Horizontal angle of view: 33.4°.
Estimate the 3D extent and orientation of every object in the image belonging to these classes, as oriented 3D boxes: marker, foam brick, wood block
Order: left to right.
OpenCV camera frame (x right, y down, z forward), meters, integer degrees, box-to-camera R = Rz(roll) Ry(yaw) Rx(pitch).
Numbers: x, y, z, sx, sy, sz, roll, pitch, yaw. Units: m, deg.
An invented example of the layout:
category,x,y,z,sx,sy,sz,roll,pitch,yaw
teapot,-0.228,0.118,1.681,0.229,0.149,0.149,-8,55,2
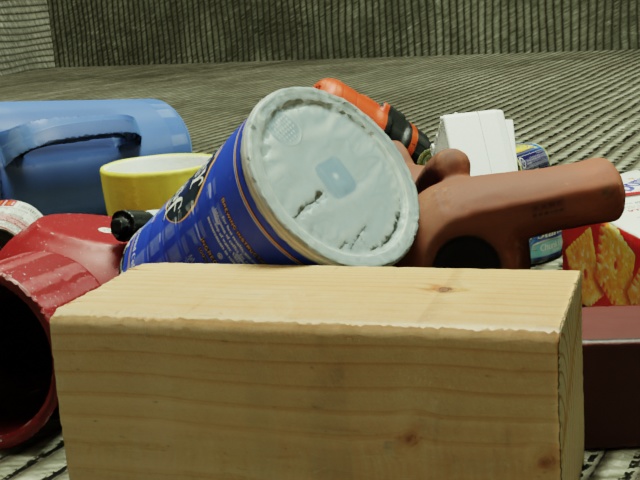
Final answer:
category,x,y,z,sx,sy,sz,roll,pitch,yaw
marker,-0.087,-0.011,0.661,0.020,0.020,0.120,4,5,29
wood block,0.002,0.063,0.452,0.206,0.090,0.090,0,13,19
foam brick,0.139,0.062,0.495,0.078,0.053,0.051,-2,14,6

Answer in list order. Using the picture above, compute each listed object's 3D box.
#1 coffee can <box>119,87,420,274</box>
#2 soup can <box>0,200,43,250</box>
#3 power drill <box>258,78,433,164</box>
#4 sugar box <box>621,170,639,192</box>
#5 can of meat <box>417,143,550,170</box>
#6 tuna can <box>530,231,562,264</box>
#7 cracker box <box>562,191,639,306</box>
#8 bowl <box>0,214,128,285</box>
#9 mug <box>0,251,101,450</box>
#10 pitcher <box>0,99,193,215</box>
category,x,y,z,sx,sy,sz,roll,pitch,yaw
coffee can,-0.030,0.000,0.564,0.102,0.103,0.141,-18,-15,-44
soup can,-0.233,0.012,0.778,0.068,0.068,0.102,-5,13,-5
power drill,0.025,-0.098,1.080,0.184,0.057,0.188,30,-18,-31
sugar box,0.292,-0.022,0.811,0.093,0.048,0.177,-15,19,-39
can of meat,0.153,-0.061,0.987,0.102,0.057,0.083,5,14,31
tuna can,0.143,-0.007,0.814,0.086,0.034,0.086,-4,14,1
cracker box,0.252,0.020,0.596,0.164,0.072,0.214,-7,15,-9
bowl,-0.135,0.020,0.670,0.162,0.055,0.162,9,10,-2
mug,-0.169,0.047,0.554,0.117,0.093,0.081,23,13,8
pitcher,-0.234,-0.076,1.010,0.149,0.145,0.242,30,29,33
